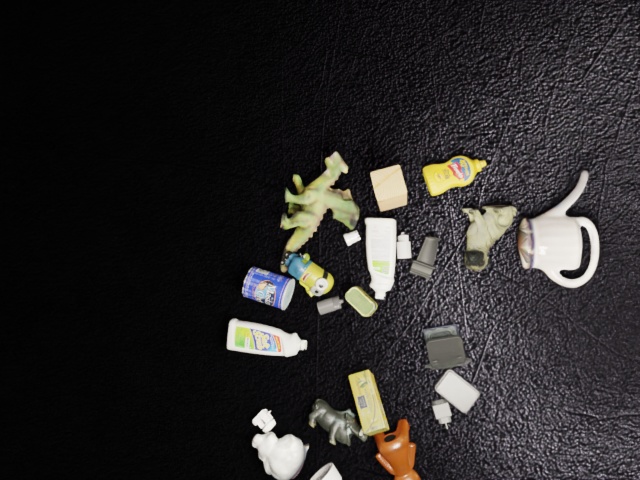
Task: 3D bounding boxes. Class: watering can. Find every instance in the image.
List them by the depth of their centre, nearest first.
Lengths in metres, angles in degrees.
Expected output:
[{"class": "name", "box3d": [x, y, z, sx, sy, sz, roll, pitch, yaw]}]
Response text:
[{"class": "watering can", "box3d": [0.705, -0.034, 1.532, 0.224, 0.350, 0.103, 0, -8, 10]}]

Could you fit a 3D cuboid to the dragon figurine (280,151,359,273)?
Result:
[{"class": "dragon figurine", "box3d": [0.005, -0.084, 1.662, 0.243, 0.407, 0.123, 7, 9, 4]}]

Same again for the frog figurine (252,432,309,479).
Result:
[{"class": "frog figurine", "box3d": [-0.127, 0.638, 1.550, 0.159, 0.136, 0.125, 35, 20, -10]}]
